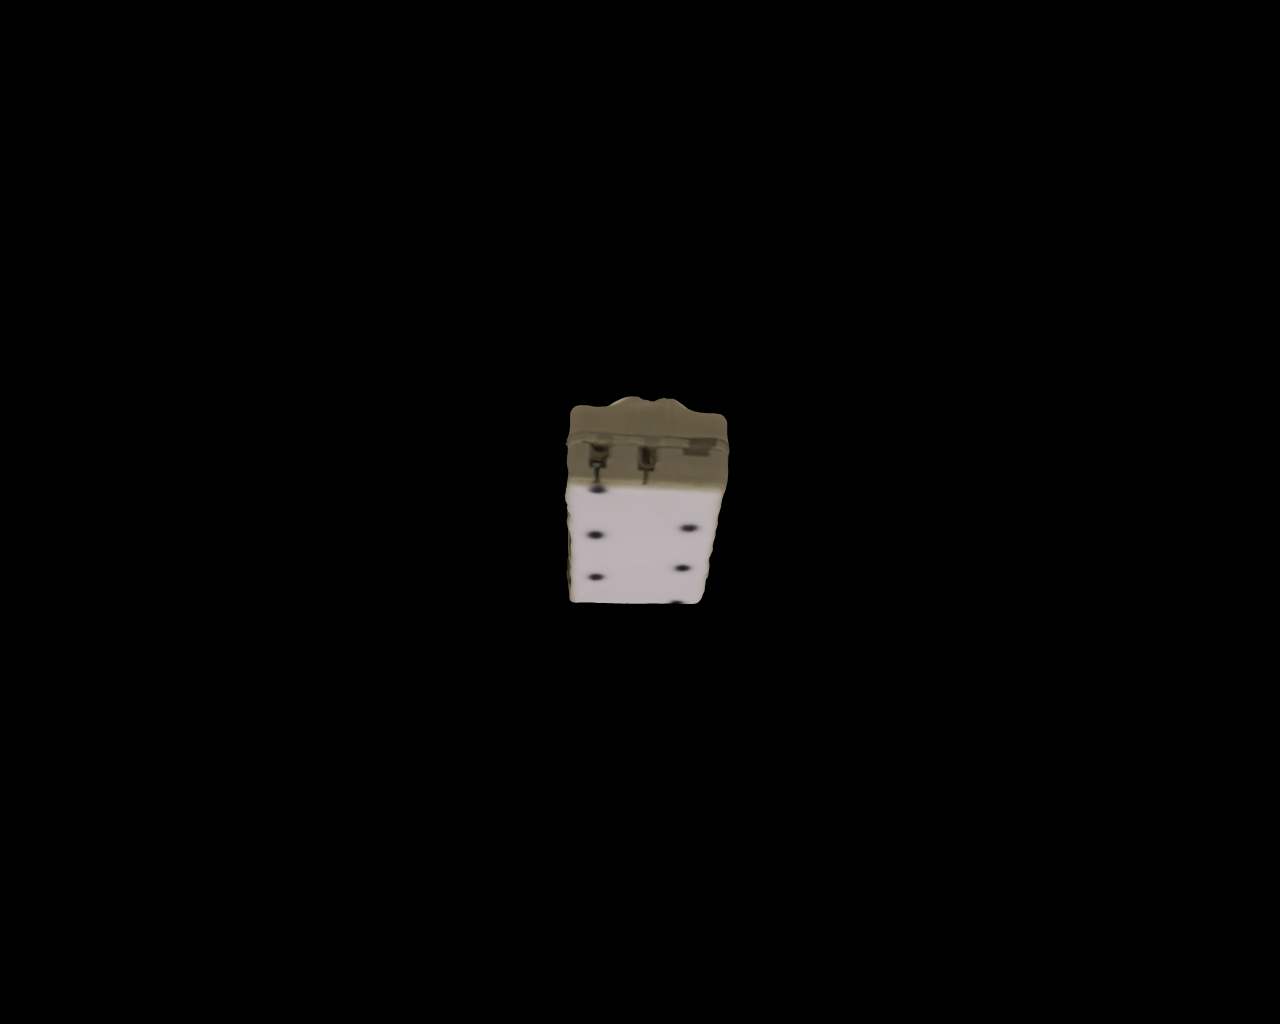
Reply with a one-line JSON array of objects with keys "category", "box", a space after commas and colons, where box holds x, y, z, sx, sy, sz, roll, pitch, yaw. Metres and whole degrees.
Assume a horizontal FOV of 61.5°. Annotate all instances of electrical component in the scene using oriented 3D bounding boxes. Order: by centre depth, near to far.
[{"category": "electrical component", "box": [0.001, -0.003, 0.650, 0.089, 0.062, 0.150, 2, -31, -3]}]
